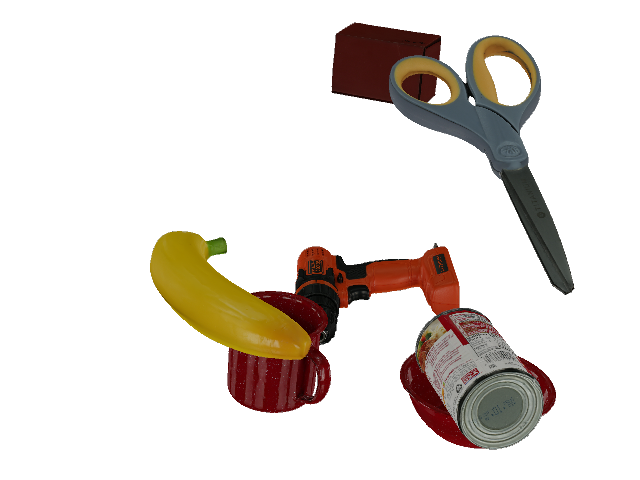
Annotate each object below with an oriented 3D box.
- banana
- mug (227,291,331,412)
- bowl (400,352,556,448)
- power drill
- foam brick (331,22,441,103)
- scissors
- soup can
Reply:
[{"bbox_3d":[-0.069,0.028,0.684,0.069,0.037,0.198,-8,22,-18],"label":"banana"},{"bbox_3d":[-0.034,0.107,0.969,0.117,0.081,0.093,26,32,37],"label":"mug"},{"bbox_3d":[0.161,0.169,1.116,0.162,0.055,0.162,4,24,-2],"label":"bowl"},{"bbox_3d":[0.063,0.059,1.231,0.187,0.057,0.184,-2,28,-1],"label":"power drill"},{"bbox_3d":[0.054,-0.145,0.878,0.078,0.051,0.053,13,25,18],"label":"foam brick"},{"bbox_3d":[0.081,-0.048,0.571,0.096,0.016,0.201,2,45,6],"label":"scissors"},{"bbox_3d":[0.120,0.103,0.811,0.068,0.068,0.102,0,22,-14],"label":"soup can"}]
